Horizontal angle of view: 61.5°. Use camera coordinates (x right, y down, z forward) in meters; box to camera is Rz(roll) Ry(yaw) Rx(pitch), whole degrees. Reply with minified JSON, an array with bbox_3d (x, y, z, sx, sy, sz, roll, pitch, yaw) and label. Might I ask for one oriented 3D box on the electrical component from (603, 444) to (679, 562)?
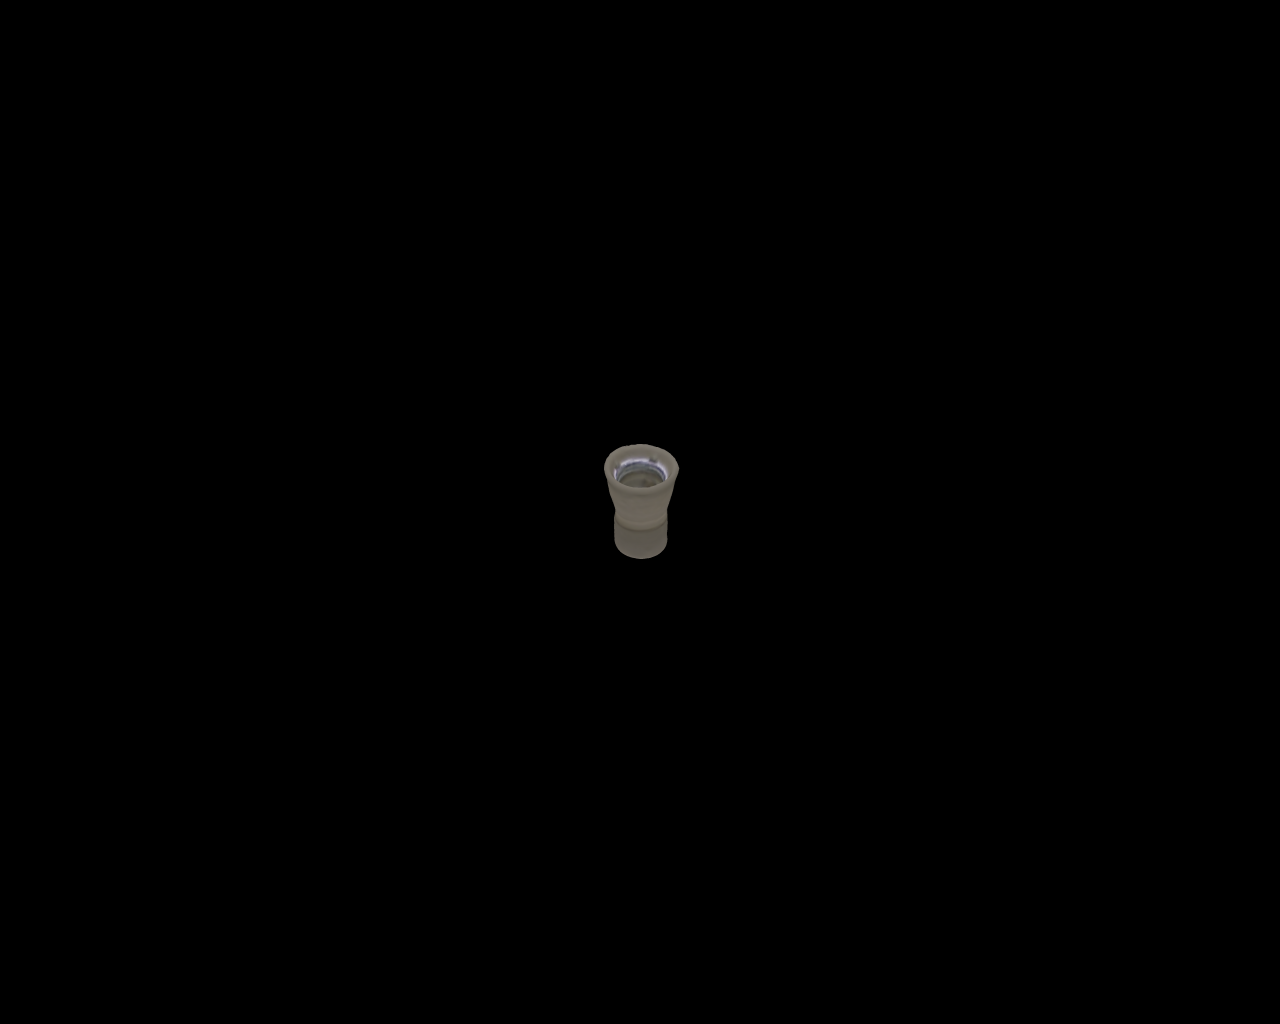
[{"bbox_3d":[0.001,-0.003,0.650,0.044,0.065,0.044,0,39,0],"label":"electrical component"}]
